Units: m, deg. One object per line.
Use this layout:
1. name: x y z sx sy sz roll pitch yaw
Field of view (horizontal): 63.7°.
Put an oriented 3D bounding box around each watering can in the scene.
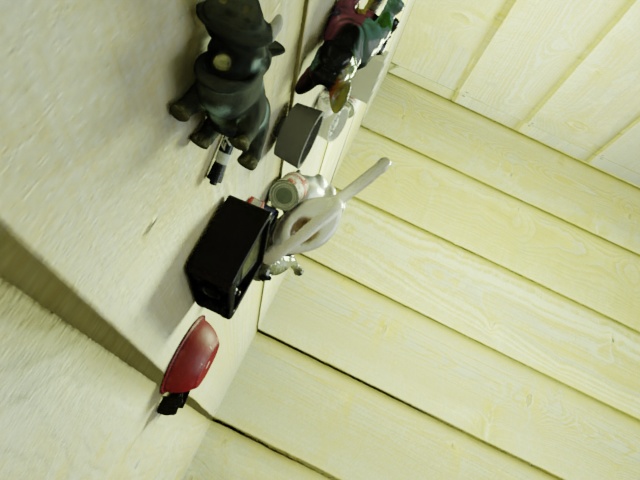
1. watering can: 0.004 -0.058 1.160 0.351 0.103 0.223 -40 -172 -15

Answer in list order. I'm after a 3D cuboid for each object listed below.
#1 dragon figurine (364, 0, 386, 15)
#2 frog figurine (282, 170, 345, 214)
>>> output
1. dragon figurine: 0.165 -0.585 1.049 0.403 0.122 0.248 -55 -168 30
2. frog figurine: -0.016 -0.097 1.305 0.122 0.159 0.138 94 21 -81
